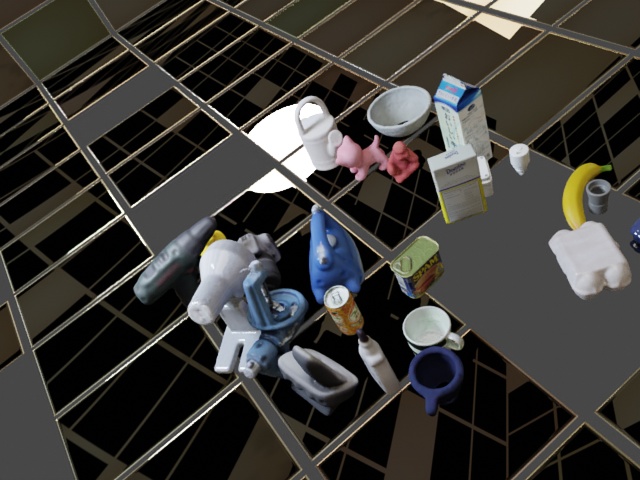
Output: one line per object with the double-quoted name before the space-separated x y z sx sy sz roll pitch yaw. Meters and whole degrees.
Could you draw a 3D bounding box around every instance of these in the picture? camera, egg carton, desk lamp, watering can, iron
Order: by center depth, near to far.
"egg carton" 0.492 0.036 1.044 0.107 0.070 0.150 -19 46 9
"desk lamp" -0.184 0.136 1.167 0.117 0.214 0.203 -6 49 21
"iron" 0.011 0.004 1.243 0.118 0.142 0.258 -19 46 9
"camera" -0.154 0.062 1.297 0.143 0.101 0.136 -30 45 -2
"watering can" 0.000 -0.278 1.458 0.172 0.195 0.101 15 59 34

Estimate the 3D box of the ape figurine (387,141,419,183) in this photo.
"ape figurine" 0.195 -0.196 1.368 0.077 0.092 0.076 -7 49 20

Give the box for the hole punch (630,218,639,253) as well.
"hole punch" 0.619 -0.012 1.012 0.101 0.091 0.108 -34 46 -6

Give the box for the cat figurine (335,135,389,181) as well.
"cat figurine" 0.097 -0.212 1.409 0.128 0.118 0.067 -27 45 1

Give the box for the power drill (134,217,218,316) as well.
"power drill" -0.283 0.079 1.267 0.230 0.209 0.075 -39 46 -11

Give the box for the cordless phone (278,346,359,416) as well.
"cordless phone" -0.021 0.224 1.035 0.147 0.185 0.094 22 63 37

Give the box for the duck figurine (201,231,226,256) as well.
"duck figurine" -0.283 -0.007 1.428 0.077 0.086 0.104 -35 46 -6

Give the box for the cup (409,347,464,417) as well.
"cup" 0.202 0.253 0.970 0.091 0.095 0.118 -2 51 24

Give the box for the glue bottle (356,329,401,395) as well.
"glue bottle" 0.094 0.205 1.007 0.037 0.174 0.078 -34 46 -6

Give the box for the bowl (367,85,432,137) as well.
"bowl" 0.211 -0.320 1.481 0.167 0.075 0.167 -13 47 14

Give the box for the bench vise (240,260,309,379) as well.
"bench vise" -0.094 0.155 1.105 0.121 0.220 0.207 -11 48 16
